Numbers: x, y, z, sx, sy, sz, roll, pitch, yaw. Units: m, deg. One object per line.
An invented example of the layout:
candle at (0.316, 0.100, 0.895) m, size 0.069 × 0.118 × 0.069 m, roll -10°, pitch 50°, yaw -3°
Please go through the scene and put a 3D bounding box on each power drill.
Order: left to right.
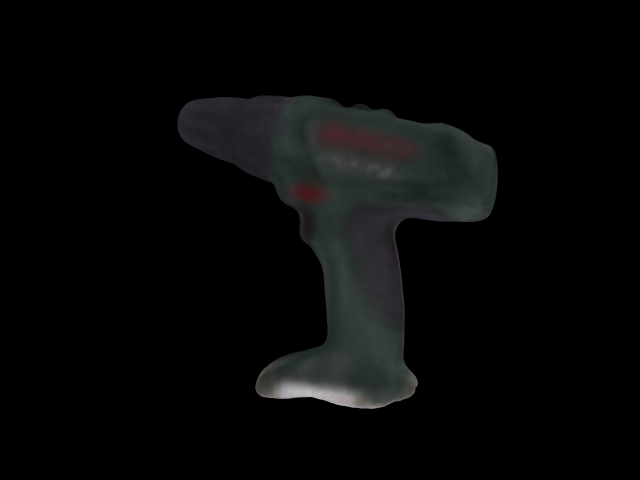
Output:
power drill at (0.004, 0.001, 0.400) m, size 0.229 × 0.208 × 0.076 m, roll 1°, pitch 4°, yaw 16°
